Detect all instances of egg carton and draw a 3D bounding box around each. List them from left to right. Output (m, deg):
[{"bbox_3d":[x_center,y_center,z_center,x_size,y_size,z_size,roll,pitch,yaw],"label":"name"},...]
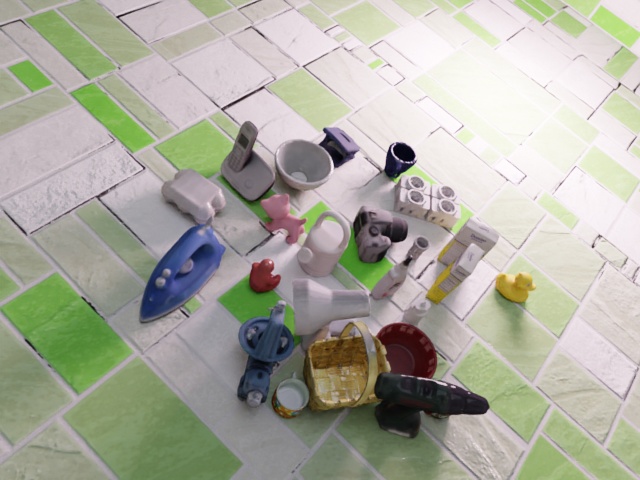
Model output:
[{"bbox_3d":[-0.314,-0.110,1.430,0.150,0.069,0.107,34,53,5],"label":"egg carton"}]

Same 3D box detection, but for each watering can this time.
[{"bbox_3d":[0.014,0.006,1.391,0.101,0.194,0.173,27,52,-1],"label":"watering can"}]

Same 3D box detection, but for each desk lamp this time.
[{"bbox_3d":[0.015,0.171,1.267,0.203,0.213,0.118,6,55,-16],"label":"desk lamp"}]

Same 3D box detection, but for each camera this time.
[{"bbox_3d":[0.169,-0.022,1.525,0.137,0.100,0.143,5,56,-17],"label":"camera"}]

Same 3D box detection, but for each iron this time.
[{"bbox_3d":[-0.311,0.060,1.270,0.118,0.141,0.259,31,53,3],"label":"iron"}]

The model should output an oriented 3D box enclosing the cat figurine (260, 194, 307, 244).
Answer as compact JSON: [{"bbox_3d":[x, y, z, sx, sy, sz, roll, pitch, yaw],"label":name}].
[{"bbox_3d":[-0.090,-0.065,1.450,0.128,0.117,0.067,29,52,1],"label":"cat figurine"}]

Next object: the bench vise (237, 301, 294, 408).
[{"bbox_3d":[-0.101,0.231,1.180,0.122,0.219,0.207,0,57,-19],"label":"bench vise"}]

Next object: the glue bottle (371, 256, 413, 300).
[{"bbox_3d":[0.188,0.087,1.412,0.078,0.173,0.037,-23,67,-30],"label":"glue bottle"}]

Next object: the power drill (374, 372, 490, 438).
[{"bbox_3d":[0.212,0.352,1.220,0.230,0.208,0.075,17,53,-8],"label":"power drill"}]

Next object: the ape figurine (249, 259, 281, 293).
[{"bbox_3d":[-0.130,0.077,1.355,0.077,0.092,0.076,45,54,13],"label":"ape figurine"}]

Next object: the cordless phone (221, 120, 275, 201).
[{"bbox_3d":[-0.175,-0.204,1.471,0.147,0.185,0.094,43,54,12],"label":"cordless phone"}]

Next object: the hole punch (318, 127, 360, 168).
[{"bbox_3d":[0.057,-0.284,1.669,0.101,0.091,0.108,-34,73,-34],"label":"hole punch"}]

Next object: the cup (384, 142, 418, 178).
[{"bbox_3d":[0.225,-0.218,1.682,0.091,0.095,0.118,24,53,-3],"label":"cup"}]

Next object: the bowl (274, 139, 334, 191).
[{"bbox_3d":[-0.051,-0.195,1.579,0.168,0.074,0.167,10,55,-14],"label":"bowl"}]

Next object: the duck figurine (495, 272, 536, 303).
[{"bbox_3d":[0.543,0.117,1.576,0.104,0.086,0.078,32,53,3],"label":"duck figurine"}]
